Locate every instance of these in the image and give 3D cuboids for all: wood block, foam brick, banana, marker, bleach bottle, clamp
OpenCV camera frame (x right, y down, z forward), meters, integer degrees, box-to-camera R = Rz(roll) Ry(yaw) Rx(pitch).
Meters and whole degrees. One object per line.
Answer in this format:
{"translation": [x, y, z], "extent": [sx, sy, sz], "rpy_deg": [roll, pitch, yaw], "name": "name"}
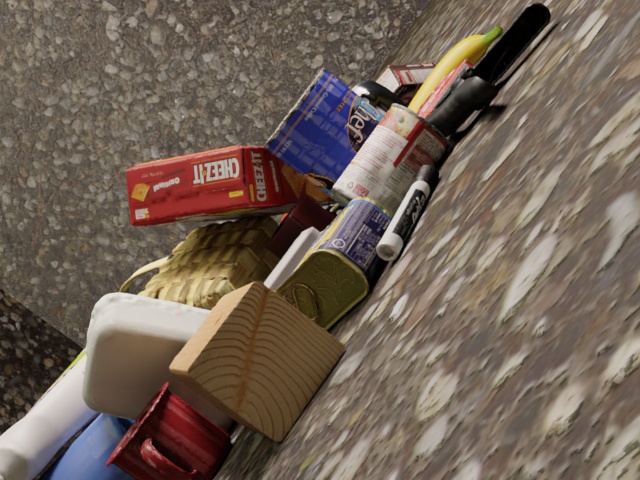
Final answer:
{"translation": [-0.060, 0.100, 0.893], "extent": [0.090, 0.090, 0.206], "rpy_deg": [-53, 5, -12], "name": "wood block"}
{"translation": [-0.007, 0.001, 1.125], "extent": [0.053, 0.078, 0.051], "rpy_deg": [-49, 8, 34], "name": "foam brick"}
{"translation": [0.132, -0.165, 1.212], "extent": [0.197, 0.037, 0.070], "rpy_deg": [-54, 4, -7], "name": "banana"}
{"translation": [0.077, -0.026, 0.910], "extent": [0.020, 0.020, 0.121], "rpy_deg": [-47, 8, 45], "name": "marker"}
{"translation": [-0.280, 0.190, 1.132], "extent": [0.103, 0.068, 0.250], "rpy_deg": [-43, 4, 30], "name": "bleach bottle"}
{"translation": [0.138, -0.135, 0.975], "extent": [0.120, 0.039, 0.172], "rpy_deg": [-46, -2, -36], "name": "clamp"}

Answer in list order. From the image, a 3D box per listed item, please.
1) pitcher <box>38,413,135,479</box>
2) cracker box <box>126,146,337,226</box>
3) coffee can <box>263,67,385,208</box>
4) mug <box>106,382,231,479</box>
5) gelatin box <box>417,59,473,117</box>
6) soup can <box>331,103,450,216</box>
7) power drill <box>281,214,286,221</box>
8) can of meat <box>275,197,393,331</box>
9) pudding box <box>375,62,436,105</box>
{"translation": [-0.245, 0.295, 1.104], "extent": [0.243, 0.149, 0.145], "rpy_deg": [-49, -9, 10], "name": "pitcher"}
{"translation": [-0.086, -0.063, 1.200], "extent": [0.164, 0.072, 0.213], "rpy_deg": [-8, -1, 32], "name": "cracker box"}
{"translation": [0.028, -0.092, 1.087], "extent": [0.103, 0.140, 0.103], "rpy_deg": [-52, 6, 7], "name": "coffee can"}
{"translation": [-0.135, 0.192, 0.969], "extent": [0.093, 0.081, 0.117], "rpy_deg": [-53, 5, -3], "name": "mug"}
{"translation": [0.130, -0.143, 1.134], "extent": [0.089, 0.030, 0.073], "rpy_deg": [-54, 6, -11], "name": "gelatin box"}
{"translation": [0.066, -0.068, 1.004], "extent": [0.102, 0.068, 0.068], "rpy_deg": [-54, 6, -3], "name": "soup can"}
{"translation": [0.030, -0.093, 1.513], "extent": [0.187, 0.057, 0.185], "rpy_deg": [-53, 1, -27], "name": "power drill"}
{"translation": [0.016, 0.021, 0.928], "extent": [0.102, 0.057, 0.083], "rpy_deg": [-46, 7, 46], "name": "can of meat"}
{"translation": [0.097, -0.180, 1.385], "extent": [0.089, 0.039, 0.114], "rpy_deg": [-13, -27, -42], "name": "pudding box"}
